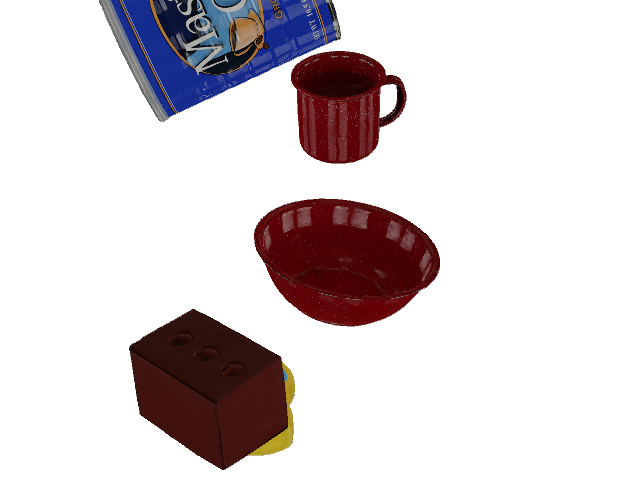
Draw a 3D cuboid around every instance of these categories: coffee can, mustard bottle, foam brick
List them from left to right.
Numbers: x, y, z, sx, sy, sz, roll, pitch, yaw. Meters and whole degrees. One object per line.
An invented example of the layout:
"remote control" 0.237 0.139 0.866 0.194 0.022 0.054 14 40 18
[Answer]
"foam brick" -0.065 0.085 0.617 0.078 0.051 0.052 24 38 36
"coffee can" -0.070 -0.158 0.743 0.140 0.103 0.103 -25 1 -2
"mustard bottle" -0.081 0.192 1.344 0.096 0.058 0.191 -2 26 1

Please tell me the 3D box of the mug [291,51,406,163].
"mug" 0.030 -0.133 1.067 0.117 0.081 0.093 -13 41 -13

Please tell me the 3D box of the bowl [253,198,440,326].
"bowl" 0.019 0.026 0.926 0.162 0.055 0.162 7 30 -4
